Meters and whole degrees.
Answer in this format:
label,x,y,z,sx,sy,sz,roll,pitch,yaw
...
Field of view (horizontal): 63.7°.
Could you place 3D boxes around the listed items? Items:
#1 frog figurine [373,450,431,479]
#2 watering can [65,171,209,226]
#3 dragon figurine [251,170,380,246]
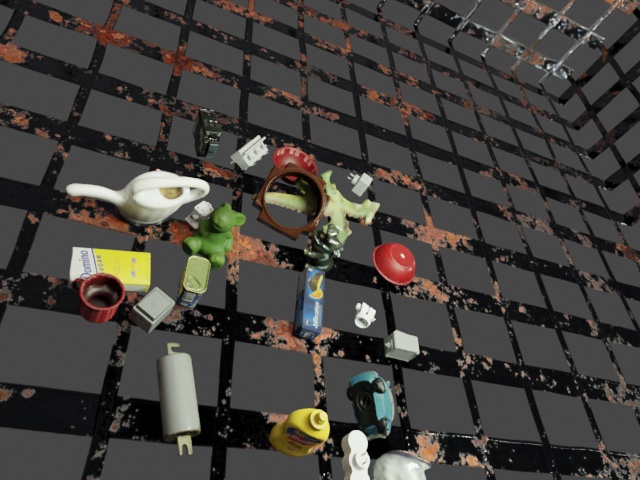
label,x,y,z,sx,sy,sz,roll,pitch,yaw
frog figurine,0.185,0.577,1.186,0.137,0.120,0.163,6,53,15
watering can,-0.454,-0.107,1.282,0.349,0.221,0.105,-6,77,-35
dragon figurine,0.005,-0.082,1.638,0.413,0.120,0.246,-16,71,-26
